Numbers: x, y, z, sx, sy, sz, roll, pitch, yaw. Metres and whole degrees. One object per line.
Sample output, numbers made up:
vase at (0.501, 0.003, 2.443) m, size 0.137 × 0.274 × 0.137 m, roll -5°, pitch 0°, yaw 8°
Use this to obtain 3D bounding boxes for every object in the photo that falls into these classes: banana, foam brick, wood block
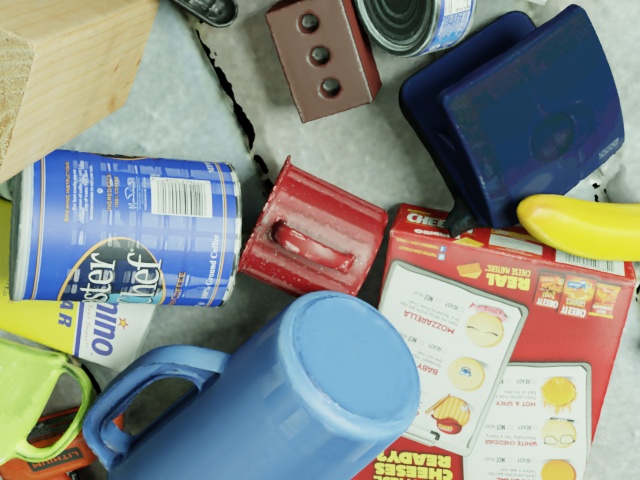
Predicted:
banana at (0.208, -0.013, 0.682) m, size 0.197 × 0.037 × 0.070 m, roll -5°, pitch 145°, yaw -14°
foam brick at (0.004, -0.126, 0.708) m, size 0.053 × 0.051 × 0.078 m, roll -15°, pitch 106°, yaw 16°
wood block at (-0.184, -0.117, 0.667) m, size 0.091 × 0.206 × 0.090 m, roll 25°, pitch 113°, yaw 2°

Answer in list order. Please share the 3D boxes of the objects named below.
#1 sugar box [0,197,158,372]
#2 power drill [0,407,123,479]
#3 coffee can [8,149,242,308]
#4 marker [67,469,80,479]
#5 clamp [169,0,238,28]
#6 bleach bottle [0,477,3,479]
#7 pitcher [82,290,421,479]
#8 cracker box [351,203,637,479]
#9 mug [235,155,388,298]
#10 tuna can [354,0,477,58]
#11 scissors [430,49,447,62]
sugar box at (-0.205, 0.026, 0.788) m, size 0.176 × 0.048 × 0.093 m, roll 20°, pitch 94°, yaw -2°
power drill at (-0.167, 0.225, 0.859) m, size 0.184 × 0.057 × 0.187 m, roll -16°, pitch 108°, yaw 3°
coffee can at (-0.133, -0.007, 0.715) m, size 0.140 × 0.103 × 0.103 m, roll 3°, pitch 113°, yaw -19°
marker at (-0.205, 0.232, 0.902) m, size 0.020 × 0.020 × 0.121 m, roll -5°, pitch 109°, yaw 14°
clamp at (-0.136, -0.199, 0.681) m, size 0.171 × 0.120 × 0.039 m, roll 25°, pitch 74°, yaw 12°
bleach bottle at (-0.305, 0.128, 0.850) m, size 0.103 × 0.067 × 0.251 m, roll 13°, pitch 114°, yaw 41°
pitcher at (-0.050, 0.133, 0.735) m, size 0.243 × 0.148 × 0.145 m, roll -46°, pitch 56°, yaw 40°
cracker box at (0.115, 0.095, 0.756) m, size 0.164 × 0.072 × 0.214 m, roll 12°, pitch 113°, yaw 8°
mug at (-0.005, 0.001, 0.726) m, size 0.081 × 0.117 × 0.093 m, roll 25°, pitch 92°, yaw -3°
tuna can at (0.057, -0.158, 0.668) m, size 0.086 × 0.033 × 0.086 m, roll 34°, pitch 135°, yaw 44°
scissors at (0.070, -0.199, 0.682) m, size 0.096 × 0.016 × 0.202 m, roll 39°, pitch 133°, yaw 24°
